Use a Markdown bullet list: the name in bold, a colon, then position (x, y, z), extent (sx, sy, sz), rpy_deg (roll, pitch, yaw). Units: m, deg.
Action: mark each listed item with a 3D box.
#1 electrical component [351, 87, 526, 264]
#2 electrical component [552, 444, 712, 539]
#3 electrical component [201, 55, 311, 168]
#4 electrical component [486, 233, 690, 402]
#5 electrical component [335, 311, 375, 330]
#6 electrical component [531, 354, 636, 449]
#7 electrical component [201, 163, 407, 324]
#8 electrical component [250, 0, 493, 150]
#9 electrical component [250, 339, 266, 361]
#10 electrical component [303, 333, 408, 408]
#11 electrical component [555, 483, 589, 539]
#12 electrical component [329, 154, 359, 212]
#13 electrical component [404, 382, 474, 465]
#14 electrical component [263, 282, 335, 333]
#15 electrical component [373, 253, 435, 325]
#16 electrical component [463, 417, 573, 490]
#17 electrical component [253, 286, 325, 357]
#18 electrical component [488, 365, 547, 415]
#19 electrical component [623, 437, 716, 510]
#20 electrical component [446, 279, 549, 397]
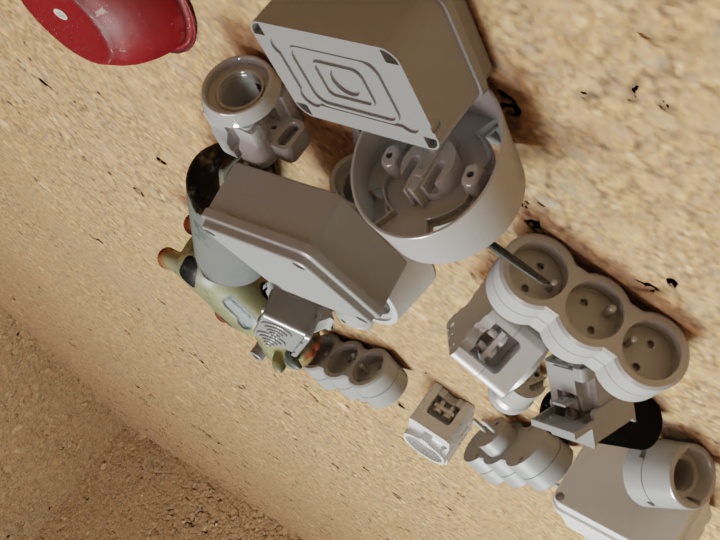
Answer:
- **electrical component**: position (0.045, -0.056, 0.616), extent (0.099, 0.099, 0.064), rpy_deg (22, 162, 39)
- **electrical component**: position (0.229, 0.197, 0.905), extent (0.113, 0.078, 0.057), rpy_deg (24, 160, 34)
- **electrical component**: position (-0.078, -0.113, 0.756), extent (0.078, 0.058, 0.057), rpy_deg (27, 162, 27)
- **electrical component**: position (0.145, 0.037, 0.717), extent (0.138, 0.052, 0.073), rpy_deg (36, 161, 5)
- **electrical component**: position (-0.001, 0.029, 0.975), extent (0.043, 0.043, 0.081), rpy_deg (36, 161, 4)
- **electrical component**: position (0.163, 0.085, 0.769), extent (0.042, 0.081, 0.063), rpy_deg (11, 120, 52)
- **electrical component**: position (-0.039, -0.019, 0.773), extent (0.109, 0.056, 0.109), rpy_deg (20, 166, 38)
- **electrical component**: position (0.007, -0.120, 0.586), extent (0.113, 0.057, 0.078), rpy_deg (22, 156, 39)
- **electrical component**: position (-0.101, 0.076, 1.233), extent (0.048, 0.062, 0.048), rpy_deg (33, 161, 13)
- **electrical component**: position (0.002, 0.118, 1.164), extent (0.138, 0.052, 0.073), rpy_deg (12, 149, 51)
- **electrical component**: position (0.219, 0.223, 1.023), extent (0.074, 0.052, 0.138), rpy_deg (22, 156, 39)
- **electrical component**: position (0.003, -0.051, 0.783), extent (0.044, 0.044, 0.065), rpy_deg (32, 165, 16)
- **electrical component**: position (0.082, 0.165, 1.126), extent (0.050, 0.055, 0.089), rpy_deg (32, 161, 16)
- **electrical component**: position (-0.060, 0.035, 1.049), extent (0.063, 0.081, 0.042), rpy_deg (64, 165, 13)
- **electrical component**: position (0.000, 0.000, 0.877), extent (0.108, 0.060, 0.108), rpy_deg (33, 161, 13)
- **electrical component**: position (0.138, 0.167, 1.035), extent (0.074, 0.052, 0.138), rpy_deg (43, 160, -11)
- **electrical component**: position (-0.056, 0.023, 0.977), extent (0.048, 0.099, 0.099), rpy_deg (25, 162, -4)
- **electrical component**: position (0.133, 0.097, 0.902), extent (0.040, 0.040, 0.046), rpy_deg (36, 156, 3)
- **electrical component**: position (0.240, 0.157, 0.829), extent (0.055, 0.055, 0.047), rpy_deg (44, 156, -19)
- **electrical component**: position (0.101, 0.049, 0.777), extent (0.056, 0.050, 0.089), rpy_deg (39, -168, -6)
